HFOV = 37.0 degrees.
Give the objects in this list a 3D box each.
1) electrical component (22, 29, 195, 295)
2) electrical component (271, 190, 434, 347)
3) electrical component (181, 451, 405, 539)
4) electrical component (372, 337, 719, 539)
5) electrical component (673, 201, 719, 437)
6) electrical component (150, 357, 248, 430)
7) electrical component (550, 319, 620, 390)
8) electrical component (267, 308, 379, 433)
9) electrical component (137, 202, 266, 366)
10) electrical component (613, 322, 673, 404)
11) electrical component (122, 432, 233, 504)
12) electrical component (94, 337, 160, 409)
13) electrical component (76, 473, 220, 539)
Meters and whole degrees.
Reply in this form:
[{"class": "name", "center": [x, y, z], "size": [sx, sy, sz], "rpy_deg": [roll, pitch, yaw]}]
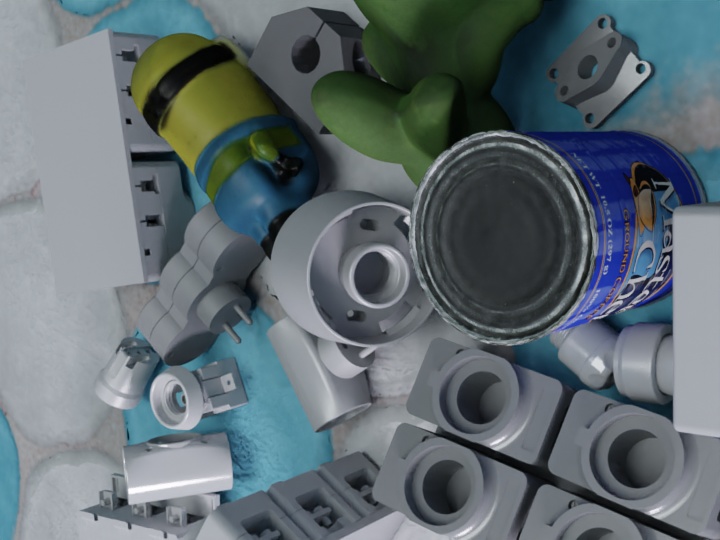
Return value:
[{"class": "electrical component", "center": [-0.193, -0.080, 0.836], "size": [0.105, 0.060, 0.186], "rpy_deg": [-7, 91, 38]}, {"class": "electrical component", "center": [0.000, 0.000, 0.677], "size": [0.064, 0.099, 0.099], "rpy_deg": [-163, 71, -68]}, {"class": "electrical component", "center": [-0.047, 0.181, 0.698], "size": [0.062, 0.150, 0.089], "rpy_deg": [41, 118, 26]}, {"class": "electrical component", "center": [0.108, 0.117, 0.605], "size": [0.186, 0.060, 0.105], "rpy_deg": [19, 84, 35]}, {"class": "electrical component", "center": [0.197, 0.019, 0.516], "size": [0.056, 0.109, 0.108], "rpy_deg": [3, 97, 40]}, {"class": "electrical component", "center": [-0.123, 0.093, 0.807], "size": [0.066, 0.055, 0.048], "rpy_deg": [-23, 81, 37]}, {"class": "electrical component", "center": [0.126, 0.039, 0.620], "size": [0.061, 0.035, 0.035], "rpy_deg": [44, 120, 28]}, {"class": "electrical component", "center": [-0.017, 0.059, 0.728], "size": [0.079, 0.043, 0.077], "rpy_deg": [-37, 73, 35]}, {"class": "electrical component", "center": [-0.105, 0.021, 0.786], "size": [0.073, 0.052, 0.138], "rpy_deg": [47, 121, 24]}, {"class": "electrical component", "center": [0.171, 0.051, 0.580], "size": [0.055, 0.045, 0.045], "rpy_deg": [3, 97, 38]}, {"class": "electrical component", "center": [-0.141, 0.147, 0.822], "size": [0.079, 0.077, 0.044], "rpy_deg": [-178, 82, -75]}, {"class": "electrical component", "center": [-0.187, 0.082, 0.866], "size": [0.040, 0.040, 0.046], "rpy_deg": [43, 113, 26]}, {"class": "electrical component", "center": [-0.163, 0.210, 0.848], "size": [0.121, 0.063, 0.078], "rpy_deg": [2, 97, 38]}]
